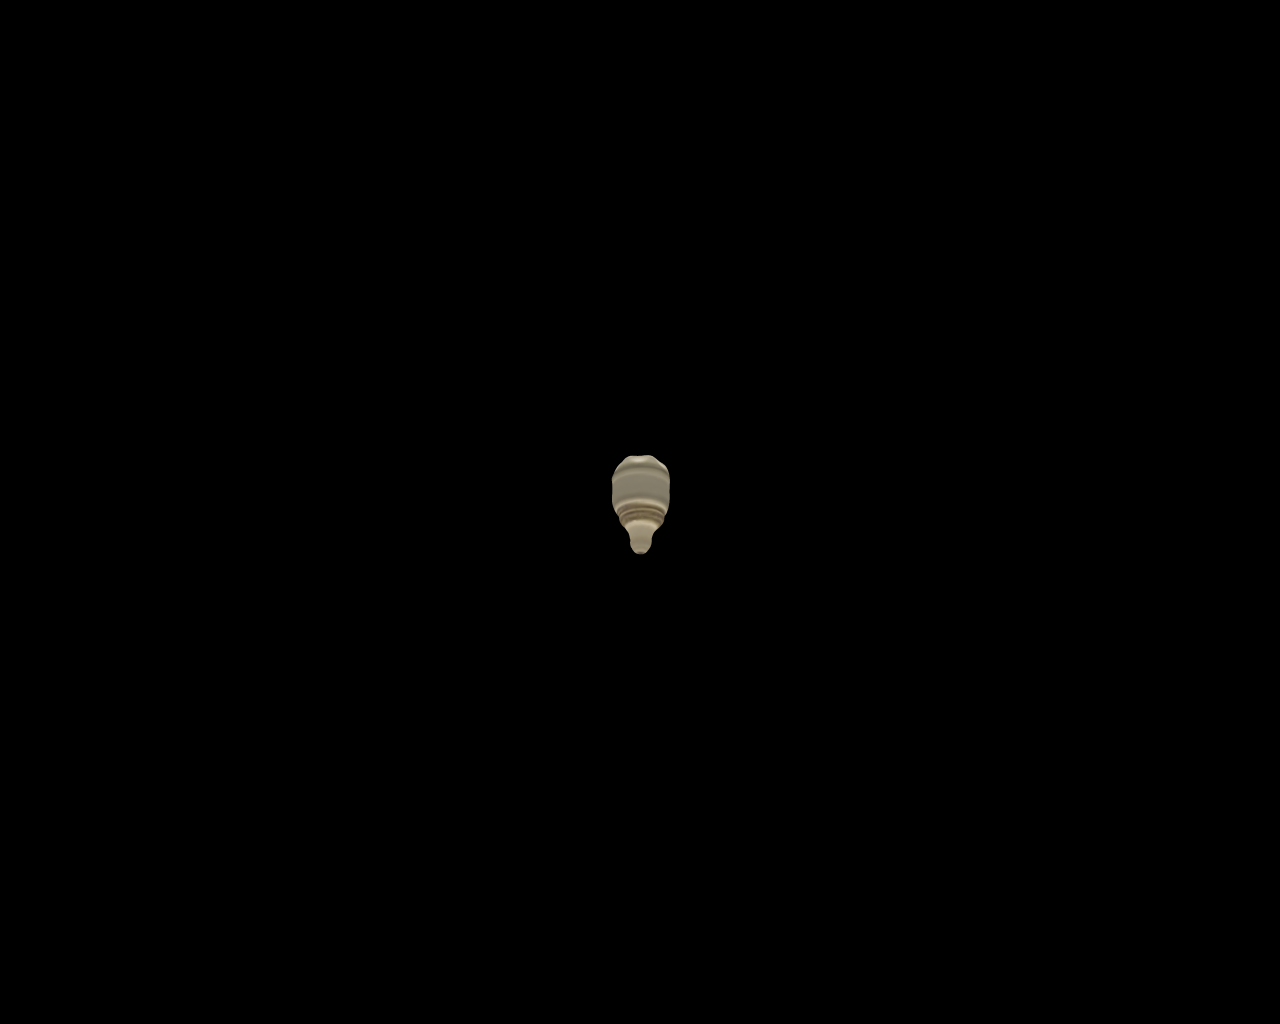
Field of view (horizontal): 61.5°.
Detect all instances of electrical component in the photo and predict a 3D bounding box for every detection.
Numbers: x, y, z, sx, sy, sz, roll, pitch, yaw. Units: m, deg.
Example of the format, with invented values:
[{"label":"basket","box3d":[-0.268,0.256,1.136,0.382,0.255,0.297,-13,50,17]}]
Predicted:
[{"label":"electrical component","box3d":[0.001,-0.003,0.650,0.035,0.061,0.035,0,-26,0]}]
